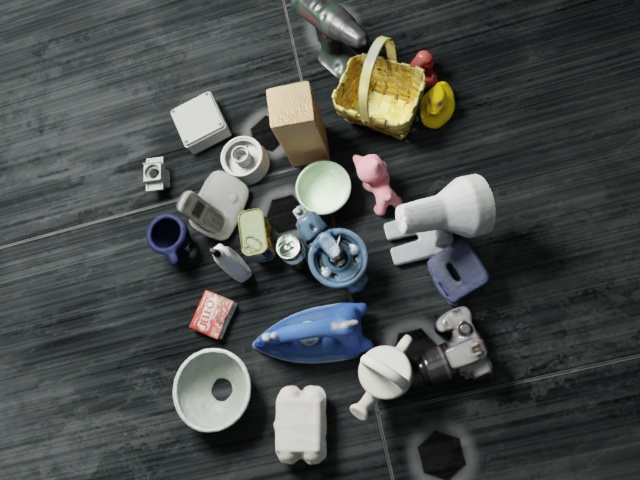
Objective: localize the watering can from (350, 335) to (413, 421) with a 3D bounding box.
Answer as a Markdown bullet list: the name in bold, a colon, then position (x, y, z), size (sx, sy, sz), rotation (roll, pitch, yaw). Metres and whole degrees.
- **watering can**: position (0.121, 0.257, 1.078), size (0.100, 0.194, 0.173), rotation (10, 78, 13)

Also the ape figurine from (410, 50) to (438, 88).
- **ape figurine**: position (0.232, -0.387, 1.278), size (0.076, 0.092, 0.078), rotation (15, 79, 14)

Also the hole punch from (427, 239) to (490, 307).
- **hole punch**: position (0.277, 0.067, 1.153), size (0.101, 0.091, 0.108), rotation (-30, 73, 1)

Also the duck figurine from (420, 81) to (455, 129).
- **duck figurine**: position (0.258, -0.308, 1.256), size (0.077, 0.086, 0.105), rotation (19, 80, 14)

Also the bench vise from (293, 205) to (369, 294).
- **bench vise**: position (0.004, 0.014, 1.147), size (0.207, 0.220, 0.121), rotation (32, 83, 16)

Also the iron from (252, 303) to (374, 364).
- **iron**: position (-0.029, 0.190, 1.149), size (0.258, 0.141, 0.118), rotation (-11, 74, 7)

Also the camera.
- **camera**: position (0.250, 0.216, 1.114), size (0.137, 0.101, 0.143), rotation (-22, 73, 4)

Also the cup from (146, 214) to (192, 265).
- **cup**: position (-0.320, 0.008, 1.271), size (0.091, 0.095, 0.117), rotation (-22, 73, 4)

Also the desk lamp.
- **desk lamp**: position (0.228, -0.035, 1.124), size (0.203, 0.214, 0.118), rotation (-16, 73, 6)

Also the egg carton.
- **egg carton**: position (-0.038, 0.368, 1.142), size (0.107, 0.069, 0.150), rotation (-4, 75, 9)

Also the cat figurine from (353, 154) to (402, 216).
- **cat figurine**: position (0.122, -0.128, 1.217), size (0.067, 0.118, 0.127), rotation (-28, 73, 2)

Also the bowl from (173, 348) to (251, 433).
- **bowl**: position (-0.213, 0.310, 1.185), size (0.167, 0.075, 0.167), rotation (-2, 75, 9)

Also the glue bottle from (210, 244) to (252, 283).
- **glue bottle**: position (-0.196, 0.040, 1.200), size (0.037, 0.173, 0.078), rotation (-39, 72, -1)

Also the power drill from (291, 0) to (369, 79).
- **power drill**: position (0.033, -0.452, 1.269), size (0.075, 0.208, 0.229), rotation (-44, 73, -3)

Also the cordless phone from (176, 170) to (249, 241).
- **cordless phone**: position (-0.235, -0.088, 1.234), size (0.094, 0.185, 0.148), rotation (19, 80, 14)
